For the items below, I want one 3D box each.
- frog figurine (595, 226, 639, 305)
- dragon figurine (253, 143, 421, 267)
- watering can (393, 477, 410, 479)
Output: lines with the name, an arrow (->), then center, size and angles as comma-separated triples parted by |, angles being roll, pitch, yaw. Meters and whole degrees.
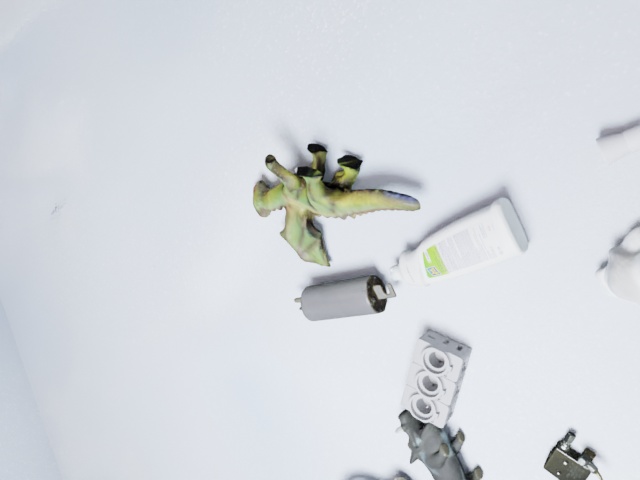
frog figurine -> 0.481, 0.045, 0.730 | 0.156, 0.123, 0.140 | 100, 151, -55
dragon figurine -> 0.003, -0.053, 1.055 | 0.414, 0.124, 0.237 | 28, 131, 30
watering can -> 0.176, 0.630, 1.032 | 0.351, 0.105, 0.220 | 46, 120, 20
